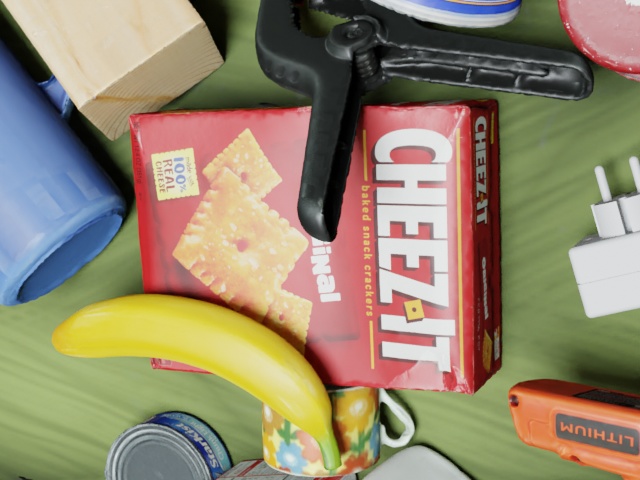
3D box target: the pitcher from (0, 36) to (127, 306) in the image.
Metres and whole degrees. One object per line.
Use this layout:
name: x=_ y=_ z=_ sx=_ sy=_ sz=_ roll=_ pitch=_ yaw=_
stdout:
pitcher: x=-0.234 y=-0.085 z=0.707 sx=0.243 sy=0.144 sz=0.149 roll=48 pitch=126 yaw=6

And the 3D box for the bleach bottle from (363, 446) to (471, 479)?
bleach bottle: x=0.008 y=0.248 z=0.674 sx=0.068 sy=0.102 sz=0.251 roll=39 pitch=119 yaw=21

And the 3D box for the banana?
banana: x=-0.071 y=0.068 z=0.619 sx=0.198 sy=0.037 sz=0.070 roll=21 pitch=103 yaw=19

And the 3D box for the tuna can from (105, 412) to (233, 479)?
tuna can: x=-0.103 y=0.163 z=0.733 sx=0.086 sy=0.033 sz=0.086 roll=4 pitch=101 yaw=24

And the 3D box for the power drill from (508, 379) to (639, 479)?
power drill: x=0.128 y=0.169 z=0.539 sx=0.185 sy=0.057 sz=0.188 roll=5 pitch=94 yaw=32

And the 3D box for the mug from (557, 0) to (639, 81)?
mug: x=0.160 y=-0.135 z=0.535 sx=0.093 sy=0.081 sz=0.117 roll=-32 pitch=85 yaw=26

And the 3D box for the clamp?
clamp: x=0.017 y=-0.092 z=0.575 sx=0.164 sy=0.036 sz=0.210 roll=-34 pitch=49 yaw=-14

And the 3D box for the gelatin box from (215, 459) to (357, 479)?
gelatin box: x=-0.029 y=0.164 z=0.678 sx=0.089 sy=0.073 sz=0.030 roll=-9 pitch=95 yaw=25

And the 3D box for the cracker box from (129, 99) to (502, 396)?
cracker box: x=-0.004 y=0.001 z=0.639 sx=0.214 sy=0.072 sz=0.164 roll=2 pitch=100 yaw=24

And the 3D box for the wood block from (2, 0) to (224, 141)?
wood block: x=-0.158 y=-0.175 z=0.653 sx=0.090 sy=0.091 sz=0.206 roll=-35 pitch=83 yaw=-2

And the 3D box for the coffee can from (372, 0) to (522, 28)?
coffee can: x=0.072 y=-0.191 z=0.527 sx=0.103 sy=0.102 sz=0.140 roll=28 pitch=125 yaw=18
